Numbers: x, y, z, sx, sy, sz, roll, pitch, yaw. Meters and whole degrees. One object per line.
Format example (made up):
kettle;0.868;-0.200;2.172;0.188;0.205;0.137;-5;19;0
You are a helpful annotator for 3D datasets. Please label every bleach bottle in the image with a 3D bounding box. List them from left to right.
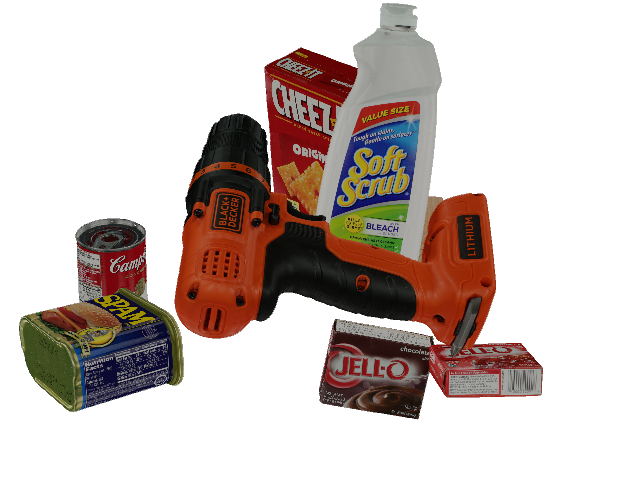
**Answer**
bleach bottle;0.046;-0.076;0.919;0.102;0.251;0.068;7;17;6

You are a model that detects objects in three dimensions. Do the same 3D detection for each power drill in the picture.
power drill;0.009;-0.005;0.660;0.187;0.057;0.184;8;43;-4

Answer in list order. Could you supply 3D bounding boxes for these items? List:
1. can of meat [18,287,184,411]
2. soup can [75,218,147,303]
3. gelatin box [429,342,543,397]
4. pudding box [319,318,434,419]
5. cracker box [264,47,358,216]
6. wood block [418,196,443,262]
can of meat;-0.162;0.079;0.781;0.083;0.057;0.102;-14;22;-34
soup can;-0.207;0.038;1.062;0.068;0.102;0.068;2;26;-1
gelatin box;0.147;0.115;0.959;0.089;0.030;0.073;0;11;-4
pudding box;0.061;0.140;1.163;0.113;0.090;0.039;9;23;-3
cracker box;0.018;-0.094;1.232;0.164;0.214;0.072;27;46;35
wood block;0.138;0.010;1.602;0.091;0.090;0.206;4;24;4
